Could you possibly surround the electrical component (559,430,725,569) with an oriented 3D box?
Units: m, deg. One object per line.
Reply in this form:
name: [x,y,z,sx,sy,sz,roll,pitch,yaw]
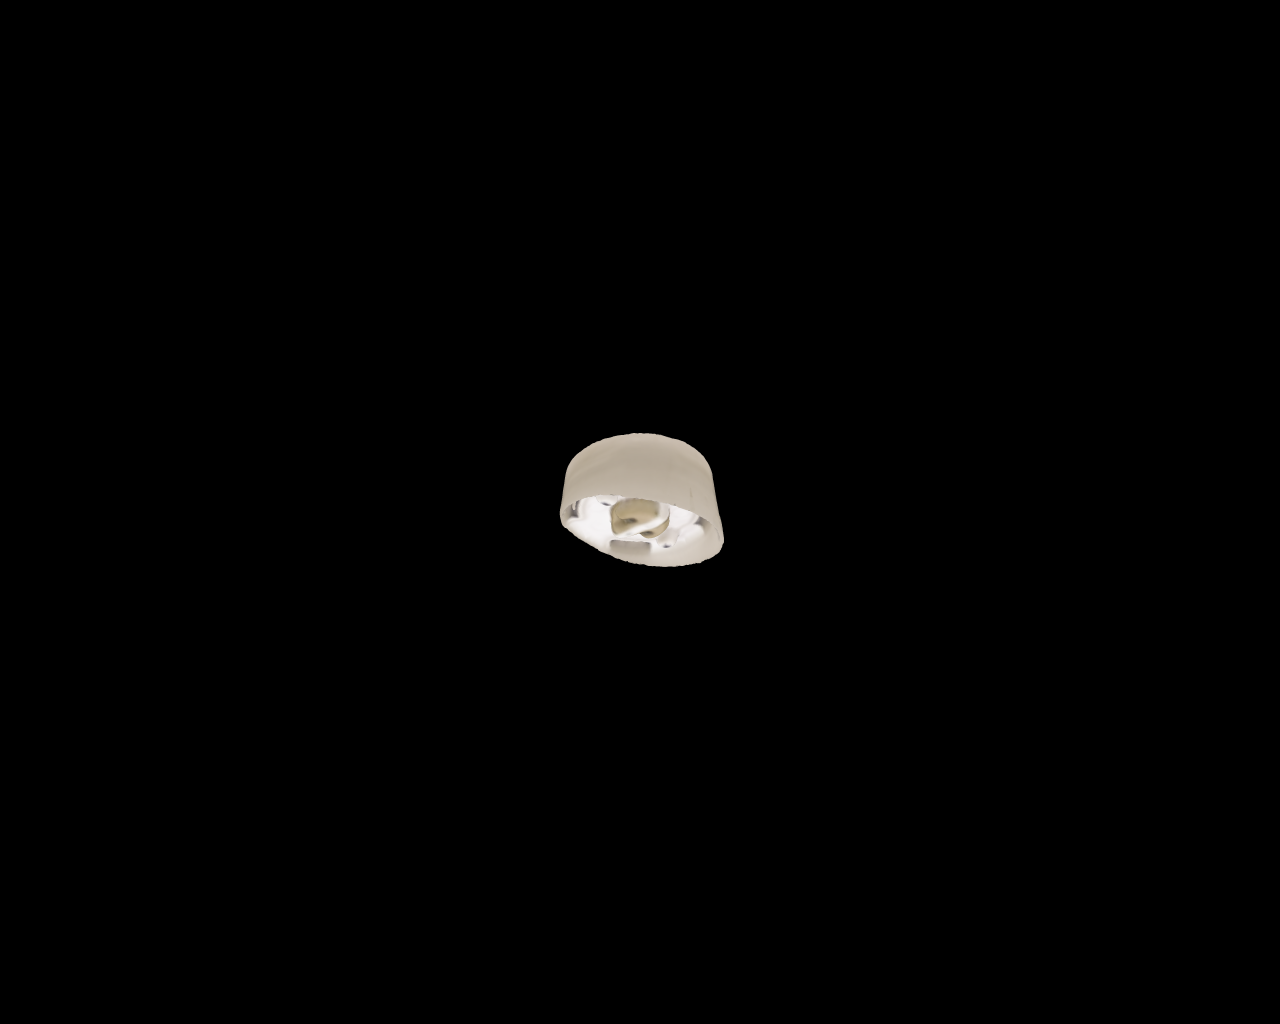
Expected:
electrical component: [0.001,-0.003,0.650,0.099,0.064,0.099,0,-33,0]
